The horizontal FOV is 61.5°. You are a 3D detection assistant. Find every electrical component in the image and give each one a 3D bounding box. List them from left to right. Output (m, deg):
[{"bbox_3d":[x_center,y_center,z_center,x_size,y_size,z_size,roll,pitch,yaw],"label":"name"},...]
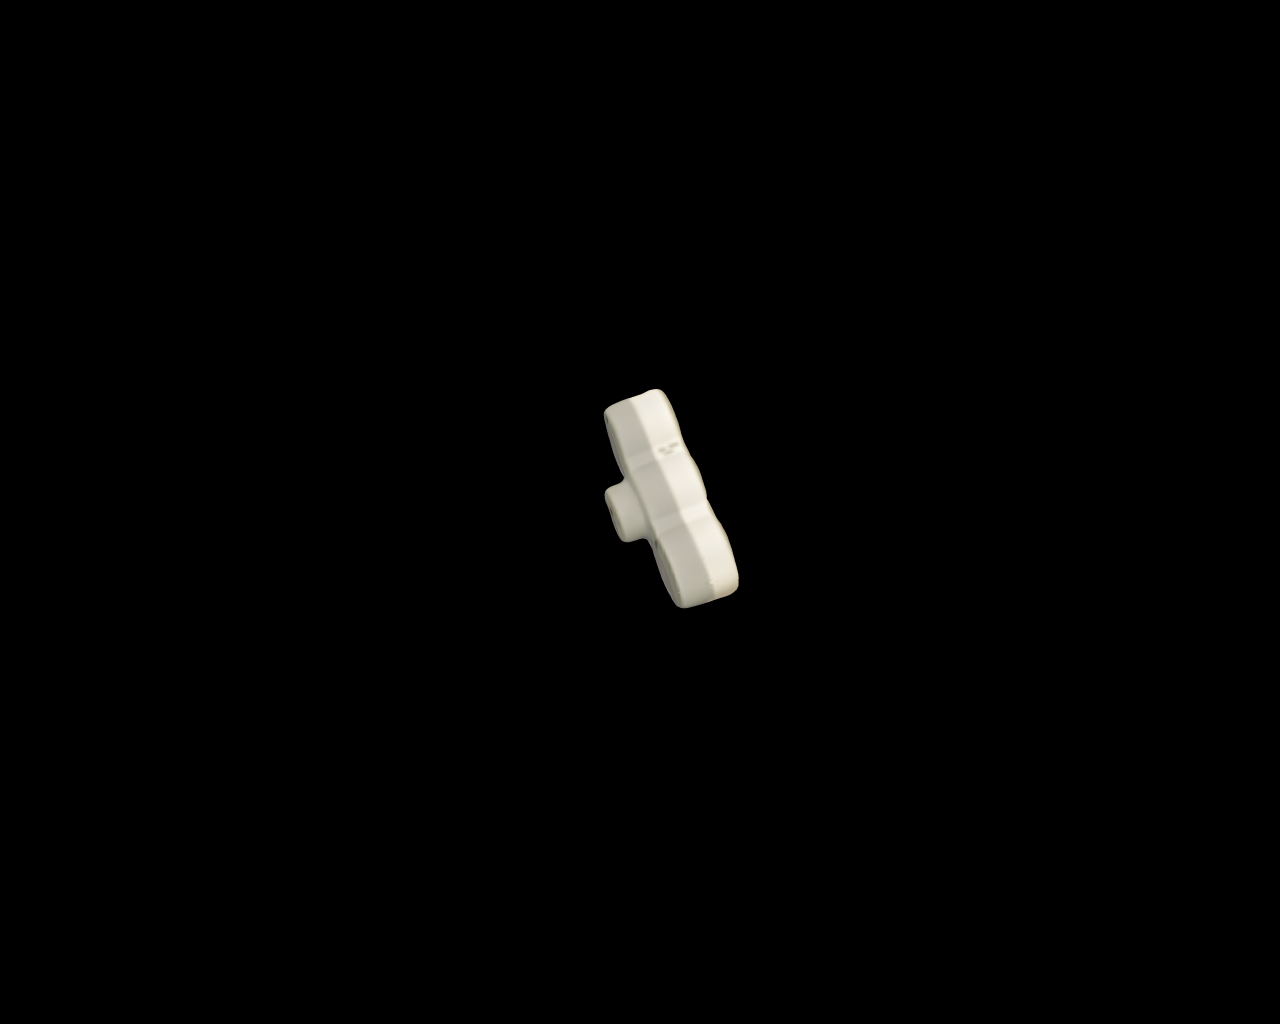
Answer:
[{"bbox_3d":[0.001,-0.003,0.650,0.074,0.138,0.052,-19,-20,-7],"label":"electrical component"}]
